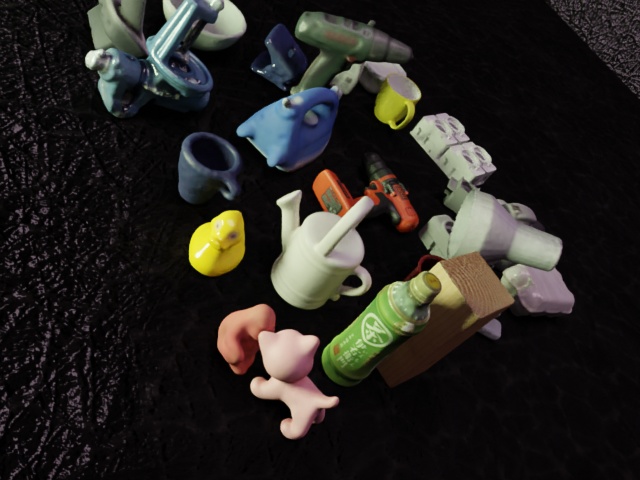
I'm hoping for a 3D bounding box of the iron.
[{"bbox_3d":[-0.024,-0.227,1.044,0.118,0.141,0.259,45,41,8],"label":"iron"}]

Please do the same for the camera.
[{"bbox_3d":[0.416,-0.014,1.195,0.137,0.100,0.143,10,48,-28],"label":"camera"}]

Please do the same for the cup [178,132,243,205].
[{"bbox_3d":[-0.165,-0.088,0.853,0.092,0.095,0.117,-22,68,-45],"label":"cup"}]

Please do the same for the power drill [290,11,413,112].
[{"bbox_3d":[0.041,-0.348,1.149,0.230,0.208,0.075,22,43,-18],"label":"power drill"}]

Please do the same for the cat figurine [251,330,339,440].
[{"bbox_3d":[-0.029,0.165,0.704,0.127,0.117,0.067,47,42,11],"label":"cat figurine"}]

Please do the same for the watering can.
[{"bbox_3d":[0.006,0.004,0.816,0.173,0.193,0.101,29,42,-10],"label":"watering can"}]

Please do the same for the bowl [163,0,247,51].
[{"bbox_3d":[-0.234,-0.425,1.125,0.168,0.074,0.167,20,44,-20],"label":"bowl"}]

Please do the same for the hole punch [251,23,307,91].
[{"bbox_3d":[-0.074,-0.380,1.186,0.101,0.091,0.109,30,42,-9],"label":"hole punch"}]

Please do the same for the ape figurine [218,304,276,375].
[{"bbox_3d":[-0.087,0.116,0.727,0.078,0.092,0.076,-7,57,-39],"label":"ape figurine"}]

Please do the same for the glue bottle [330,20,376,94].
[{"bbox_3d":[0.074,-0.405,1.251,0.078,0.173,0.037,29,42,-10],"label":"glue bottle"}]

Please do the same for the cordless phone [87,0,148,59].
[{"bbox_3d":[-0.325,-0.418,0.970,0.094,0.185,0.147,-4,56,-38],"label":"cordless phone"}]

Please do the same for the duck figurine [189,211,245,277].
[{"bbox_3d":[-0.134,-0.008,0.810,0.077,0.086,0.105,34,41,-4],"label":"duck figurine"}]

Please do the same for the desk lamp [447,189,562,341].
[{"bbox_3d":[0.284,0.038,0.969,0.203,0.213,0.118,30,41,-9],"label":"desk lamp"}]

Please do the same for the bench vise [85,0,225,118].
[{"bbox_3d":[-0.237,-0.280,0.881,0.121,0.219,0.208,47,42,10],"label":"bench vise"}]

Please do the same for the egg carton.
[{"bbox_3d":[0.425,0.101,1.122,0.151,0.069,0.107,5,51,-32],"label":"egg carton"}]
